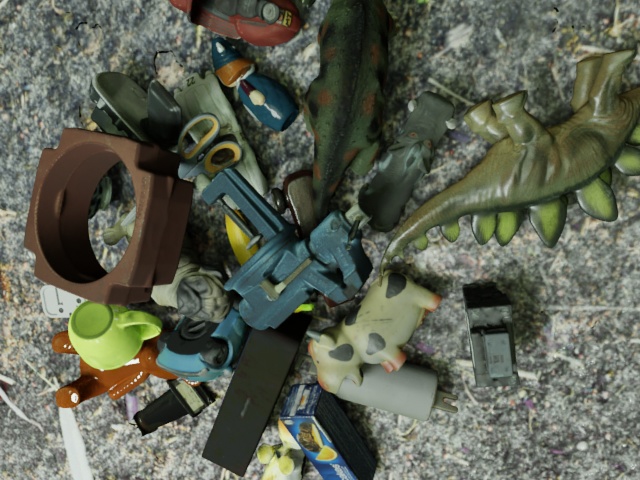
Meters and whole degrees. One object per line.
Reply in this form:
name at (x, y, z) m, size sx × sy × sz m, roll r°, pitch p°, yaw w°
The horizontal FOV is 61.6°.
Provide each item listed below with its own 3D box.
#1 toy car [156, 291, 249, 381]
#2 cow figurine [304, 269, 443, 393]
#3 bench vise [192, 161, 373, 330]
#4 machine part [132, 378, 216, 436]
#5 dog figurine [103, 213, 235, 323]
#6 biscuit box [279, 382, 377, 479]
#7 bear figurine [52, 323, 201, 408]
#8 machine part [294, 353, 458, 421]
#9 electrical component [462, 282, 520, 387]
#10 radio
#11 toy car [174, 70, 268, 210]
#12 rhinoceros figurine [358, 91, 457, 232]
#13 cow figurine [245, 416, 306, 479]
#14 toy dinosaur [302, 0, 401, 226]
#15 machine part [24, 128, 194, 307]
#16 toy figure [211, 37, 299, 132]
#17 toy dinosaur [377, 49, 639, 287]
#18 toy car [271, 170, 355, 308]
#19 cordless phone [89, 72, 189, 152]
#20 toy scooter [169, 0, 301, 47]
toy car at (-0.158, 0.148, 0.798) m, size 0.109 × 0.162 × 0.102 m, roll 4°, pitch 135°, yaw 26°
cow figurine at (0.064, 0.125, 0.743) m, size 0.127 × 0.085 × 0.195 m, roll 35°, pitch 74°, yaw 9°
bench vise at (-0.057, -0.006, 0.664) m, size 0.240 × 0.129 × 0.223 m, roll 47°, pitch 125°, yaw 2°
machine part at (-0.245, 0.272, 0.883) m, size 0.139 × 0.039 × 0.084 m, roll -36°, pitch 102°, yaw 13°
dog figurine at (-0.194, 0.023, 0.757) m, size 0.191 × 0.121 × 0.172 m, roll 2°, pitch 87°, yaw 25°
biscuit box at (0.017, 0.298, 0.790) m, size 0.059 × 0.063 × 0.202 m, roll -13°, pitch 121°, yaw 28°
bear figurine at (-0.287, 0.185, 0.826) m, size 0.196 × 0.132 × 0.120 m, roll -8°, pitch 82°, yaw 18°
machine part at (0.082, 0.207, 0.791) m, size 0.243 × 0.079 × 0.079 m, roll 13°, pitch 104°, yaw 8°
electrical component at (0.228, 0.129, 0.720) m, size 0.058 × 0.134 × 0.114 m, roll -9°, pitch 102°, yaw 12°
radio at (-0.089, 0.212, 0.793) m, size 0.073 × 0.131 × 0.229 m, roll 25°, pitch 104°, yaw 4°
toy car at (-0.140, -0.142, 0.767) m, size 0.073 × 0.056 × 0.201 m, roll -24°, pitch 97°, yaw 14°
rhinoceros figurine at (0.109, -0.102, 0.705) m, size 0.073 × 0.112 × 0.190 m, roll 30°, pitch 110°, yaw 5°
cow figurine at (-0.048, 0.338, 0.839) m, size 0.068 × 0.098 × 0.167 m, roll 27°, pitch 97°, yaw 32°
toy dinosaur at (0.031, -0.193, 0.643) m, size 0.131 × 0.192 × 0.404 m, roll 3°, pitch 92°, yaw 8°
machine part at (-0.266, -0.031, 0.676) m, size 0.201 × 0.087 × 0.201 m, roll 14°, pitch 92°, yaw 26°
toy figure at (-0.097, -0.215, 0.739) m, size 0.154 × 0.064 × 0.058 m, roll 43°, pitch 84°, yaw 4°
toy dinosaur at (0.265, -0.091, 0.674) m, size 0.472 × 0.105 × 0.198 m, roll -23°, pitch 98°, yaw 9°
toy car at (-0.002, -0.002, 0.774) m, size 0.089 × 0.053 × 0.202 m, roll -21°, pitch 99°, yaw -7°
cordless phone at (-0.240, -0.180, 0.710) m, size 0.089 × 0.184 × 0.146 m, roll -43°, pitch 95°, yaw -21°
toy scooter at (-0.119, -0.302, 0.690) m, size 0.184 × 0.135 × 0.075 m, roll 15°, pitch 102°, yaw 5°
